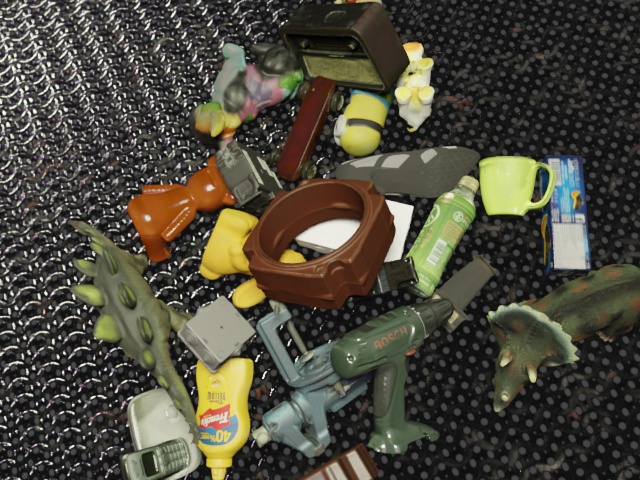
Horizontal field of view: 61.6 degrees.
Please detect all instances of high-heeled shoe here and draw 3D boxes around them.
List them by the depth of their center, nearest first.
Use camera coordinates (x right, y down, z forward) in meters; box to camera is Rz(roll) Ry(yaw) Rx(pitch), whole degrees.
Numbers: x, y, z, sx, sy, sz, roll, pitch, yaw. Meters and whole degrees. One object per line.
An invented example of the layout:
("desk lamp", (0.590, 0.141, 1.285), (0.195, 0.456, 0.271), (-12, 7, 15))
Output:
("high-heeled shoe", (0.155, -0.132, 0.979), (0.249, 0.086, 0.145), (-18, 30, -21))

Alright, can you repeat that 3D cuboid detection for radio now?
("radio", (0.037, -0.342, 0.951), (0.230, 0.131, 0.073), (22, 68, 45))

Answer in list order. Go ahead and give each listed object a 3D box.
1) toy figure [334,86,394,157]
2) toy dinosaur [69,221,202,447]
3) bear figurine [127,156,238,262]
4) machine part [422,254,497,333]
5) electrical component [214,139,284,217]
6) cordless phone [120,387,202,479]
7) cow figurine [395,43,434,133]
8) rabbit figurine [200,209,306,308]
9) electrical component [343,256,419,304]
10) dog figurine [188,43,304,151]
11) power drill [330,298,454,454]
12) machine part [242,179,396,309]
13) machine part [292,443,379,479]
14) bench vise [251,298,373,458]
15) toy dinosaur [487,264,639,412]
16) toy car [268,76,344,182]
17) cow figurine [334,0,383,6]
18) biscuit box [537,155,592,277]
("toy figure", (0.089, -0.237, 0.987), (0.089, 0.082, 0.180), (16, 68, 33))
("toy dinosaur", (-0.301, 0.130, 0.883), (0.105, 0.198, 0.472), (-41, 72, -1))
("bear figurine", (-0.247, -0.063, 0.985), (0.196, 0.132, 0.120), (-28, 74, -19))
("machine part", (0.239, 0.086, 0.908), (0.084, 0.039, 0.139), (40, 85, 23))
("electrical component", (-0.118, -0.103, 0.952), (0.058, 0.134, 0.115), (-31, 72, 14))
("cordless phone", (-0.268, 0.308, 0.837), (0.089, 0.184, 0.146), (-22, 74, 6))
("cow figurine", (0.176, -0.285, 0.996), (0.068, 0.098, 0.167), (-1, 56, 11))
("rabbit figurine", (-0.112, 0.040, 0.929), (0.173, 0.122, 0.162), (21, 81, -7))
("electrical component", (0.085, 0.063, 0.835), (0.119, 0.075, 0.047), (-11, 82, -23))
("dog figurine", (-0.137, -0.247, 0.984), (0.192, 0.108, 0.219), (5, 60, 11))
("power drill", (0.131, 0.208, 0.828), (0.232, 0.086, 0.207), (-9, 99, -31))
("machine part", (-0.002, -0.002, 0.818), (0.202, 0.087, 0.201), (7, 50, 31))
("machine part", (0.004, 0.363, 0.797), (0.179, 0.179, 0.056), (-29, 70, -1))
("bench vise", (-0.037, 0.207, 0.851), (0.224, 0.129, 0.240), (-28, 99, -9))
("toy dinosaur", (0.407, 0.102, 0.802), (0.405, 0.192, 0.131), (-28, 75, 1))
("toy car", (-0.022, -0.204, 0.999), (0.089, 0.053, 0.202), (23, 91, 26))
("cow figurine", (0.084, -0.443, 1.038), (0.085, 0.127, 0.195), (-20, 88, 2))
("biscuit box", (0.410, -0.041, 0.906), (0.059, 0.062, 0.202), (1, 75, 8))
